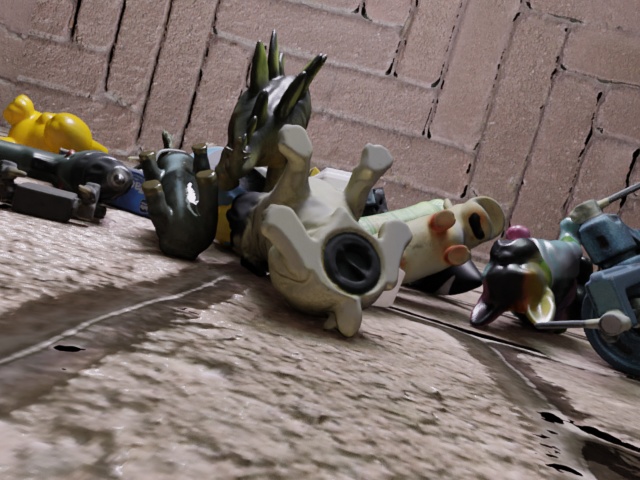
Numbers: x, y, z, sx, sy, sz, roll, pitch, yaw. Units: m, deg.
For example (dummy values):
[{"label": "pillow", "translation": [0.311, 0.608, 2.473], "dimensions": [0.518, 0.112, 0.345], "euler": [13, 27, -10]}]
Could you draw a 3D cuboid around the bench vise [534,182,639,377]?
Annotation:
[{"label": "bench vise", "translation": [0.324, 0.050, 0.566], "dimensions": [0.129, 0.223, 0.240], "euler": [-22, -13, 39]}]

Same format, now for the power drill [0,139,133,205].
[{"label": "power drill", "translation": [-0.336, -0.094, 0.626], "dimensions": [0.207, 0.086, 0.232], "euler": [8, 2, -28]}]

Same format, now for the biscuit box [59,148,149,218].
[{"label": "biscuit box", "translation": [-0.299, -0.082, 0.799], "dimensions": [0.203, 0.059, 0.062], "euler": [17, 3, 21]}]

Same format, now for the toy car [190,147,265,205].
[{"label": "toy car", "translation": [-0.126, -0.058, 0.784], "dimensions": [0.162, 0.103, 0.109], "euler": [40, 32, 6]}]

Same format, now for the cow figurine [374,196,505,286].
[{"label": "cow figurine", "translation": [0.135, 0.005, 0.658], "dimensions": [0.195, 0.085, 0.127], "euler": [-23, -1, -1]}]

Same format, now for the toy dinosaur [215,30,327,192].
[{"label": "toy dinosaur", "translation": [-0.064, -0.142, 0.662], "dimensions": [0.105, 0.198, 0.472], "euler": [15, 30, -6]}]

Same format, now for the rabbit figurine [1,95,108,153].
[{"label": "rabbit figurine", "translation": [-0.434, -0.154, 0.883], "dimensions": [0.173, 0.122, 0.162], "euler": [-6, -34, 39]}]

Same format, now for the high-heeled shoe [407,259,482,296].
[{"label": "high-heeled shoe", "translation": [0.111, 0.025, 0.803], "dimensions": [0.145, 0.086, 0.249], "euler": [11, 1, -32]}]

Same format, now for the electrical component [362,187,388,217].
[{"label": "electrical component", "translation": [0.051, -0.043, 0.904], "dimensions": [0.115, 0.058, 0.134], "euler": [-9, -17, -12]}]

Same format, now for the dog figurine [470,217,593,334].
[{"label": "dog figurine", "translation": [0.262, 0.068, 0.663], "dimensions": [0.109, 0.191, 0.219], "euler": [-2, 23, 36]}]

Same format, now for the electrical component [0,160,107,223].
[{"label": "electrical component", "translation": [-0.270, -0.046, 0.539], "dimensions": [0.102, 0.045, 0.078], "euler": [15, 6, -15]}]

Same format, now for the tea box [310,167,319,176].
[{"label": "tea box", "translation": [-0.001, -0.070, 1.079], "dimensions": [0.098, 0.068, 0.169], "euler": [54, -2, 8]}]

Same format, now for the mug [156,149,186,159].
[{"label": "mug", "translation": [-0.262, -0.099, 0.909], "dimensions": [0.107, 0.109, 0.081], "euler": [-1, 10, -34]}]

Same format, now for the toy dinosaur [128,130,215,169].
[{"label": "toy dinosaur", "translation": [-0.182, -0.096, 1.048], "dimensions": [0.405, 0.131, 0.192], "euler": [25, 13, 5]}]

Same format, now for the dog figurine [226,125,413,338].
[{"label": "dog figurine", "translation": [-0.022, 0.016, 0.472], "dimensions": [0.121, 0.172, 0.190], "euler": [18, -31, -20]}]

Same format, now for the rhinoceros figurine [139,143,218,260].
[{"label": "rhinoceros figurine", "translation": [-0.145, -0.044, 0.579], "dimensions": [0.073, 0.111, 0.190], "euler": [-15, 26, -12]}]
